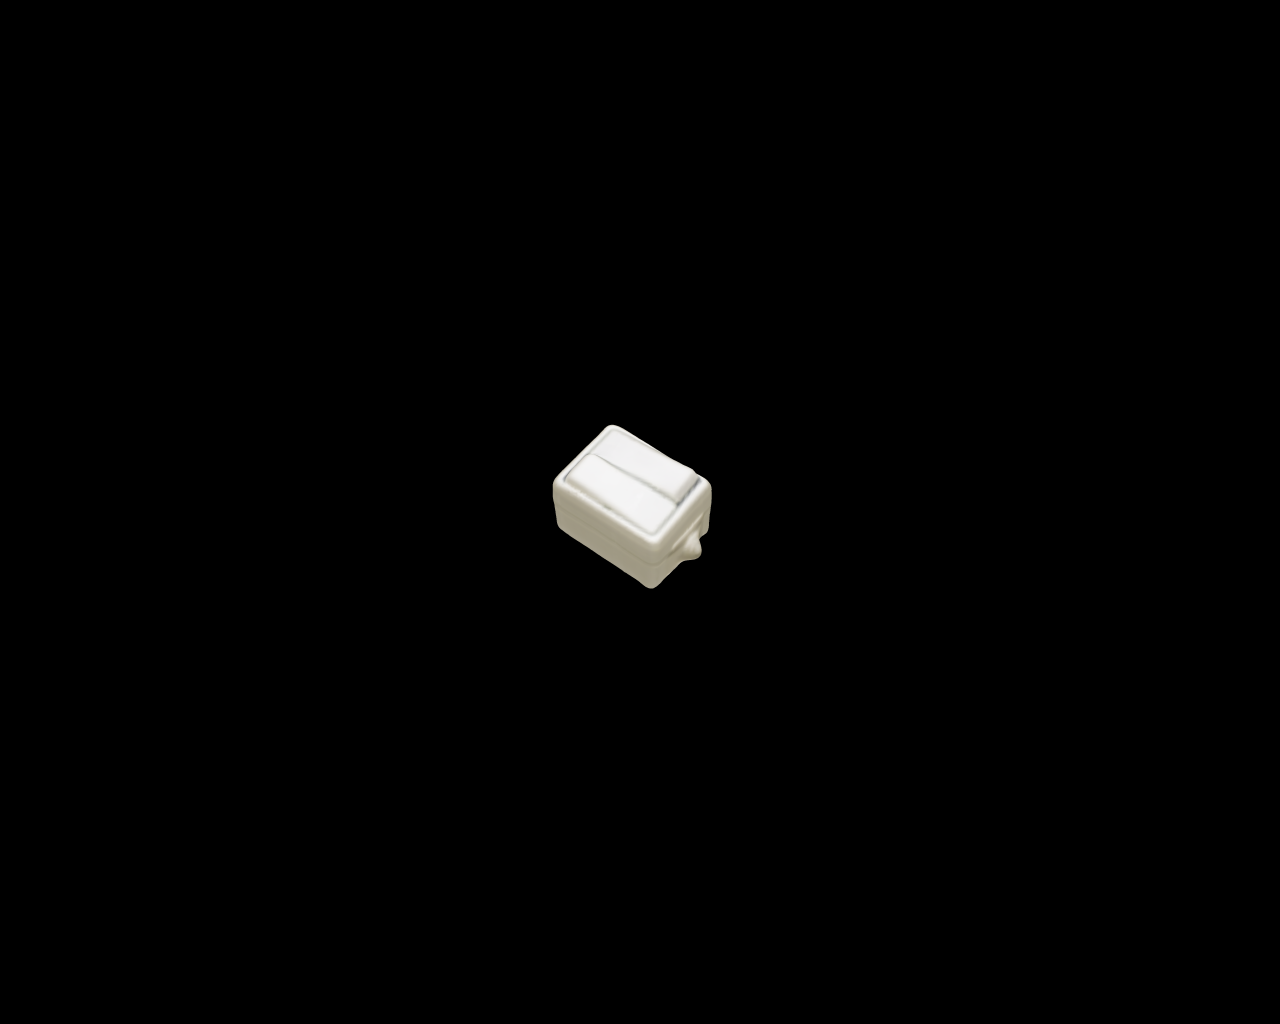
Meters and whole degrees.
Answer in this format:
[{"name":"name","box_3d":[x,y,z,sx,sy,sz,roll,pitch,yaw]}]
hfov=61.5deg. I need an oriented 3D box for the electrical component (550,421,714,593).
[{"name":"electrical component","box_3d":[0.001,-0.003,0.650,0.096,0.062,0.061,33,-29,21]}]
